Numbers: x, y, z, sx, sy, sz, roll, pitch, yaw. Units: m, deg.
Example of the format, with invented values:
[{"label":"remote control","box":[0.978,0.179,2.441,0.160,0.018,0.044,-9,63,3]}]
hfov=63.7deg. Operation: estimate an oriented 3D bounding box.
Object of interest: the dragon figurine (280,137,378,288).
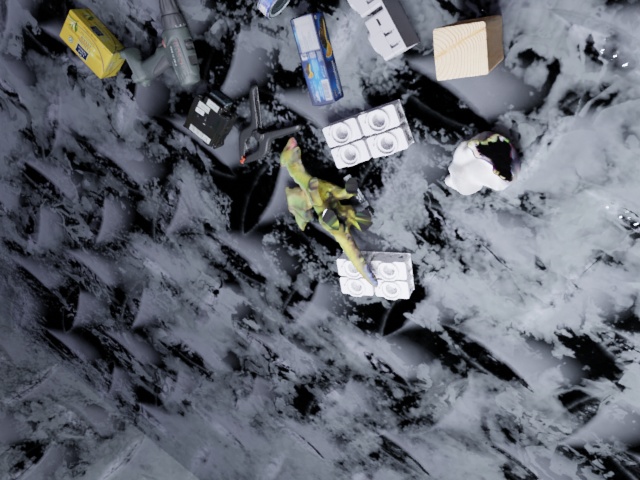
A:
[{"label":"dragon figurine","box":[0.004,-0.066,1.310,0.243,0.123,0.406,6,121,59]}]

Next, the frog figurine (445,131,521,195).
[{"label":"frog figurine","box":[0.351,-0.156,1.119,0.137,0.124,0.157,29,160,1]}]
